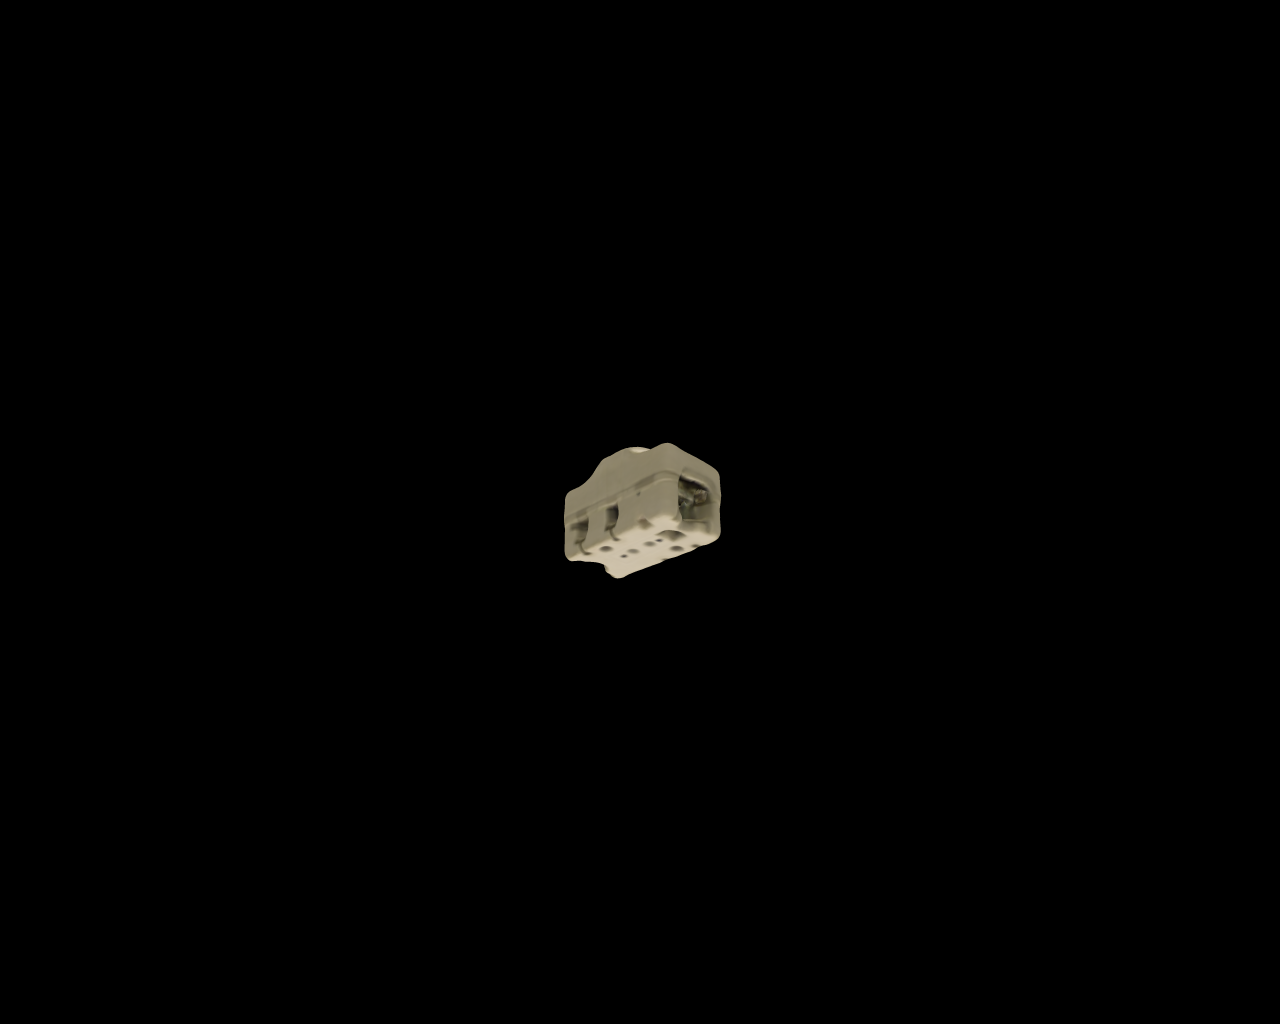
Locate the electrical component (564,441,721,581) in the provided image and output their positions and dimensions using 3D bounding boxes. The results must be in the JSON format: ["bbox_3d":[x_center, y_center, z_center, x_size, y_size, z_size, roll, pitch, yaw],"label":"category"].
[{"bbox_3d":[0.001,-0.003,0.650,0.089,0.056,0.050,-25,-37,38],"label":"electrical component"}]
